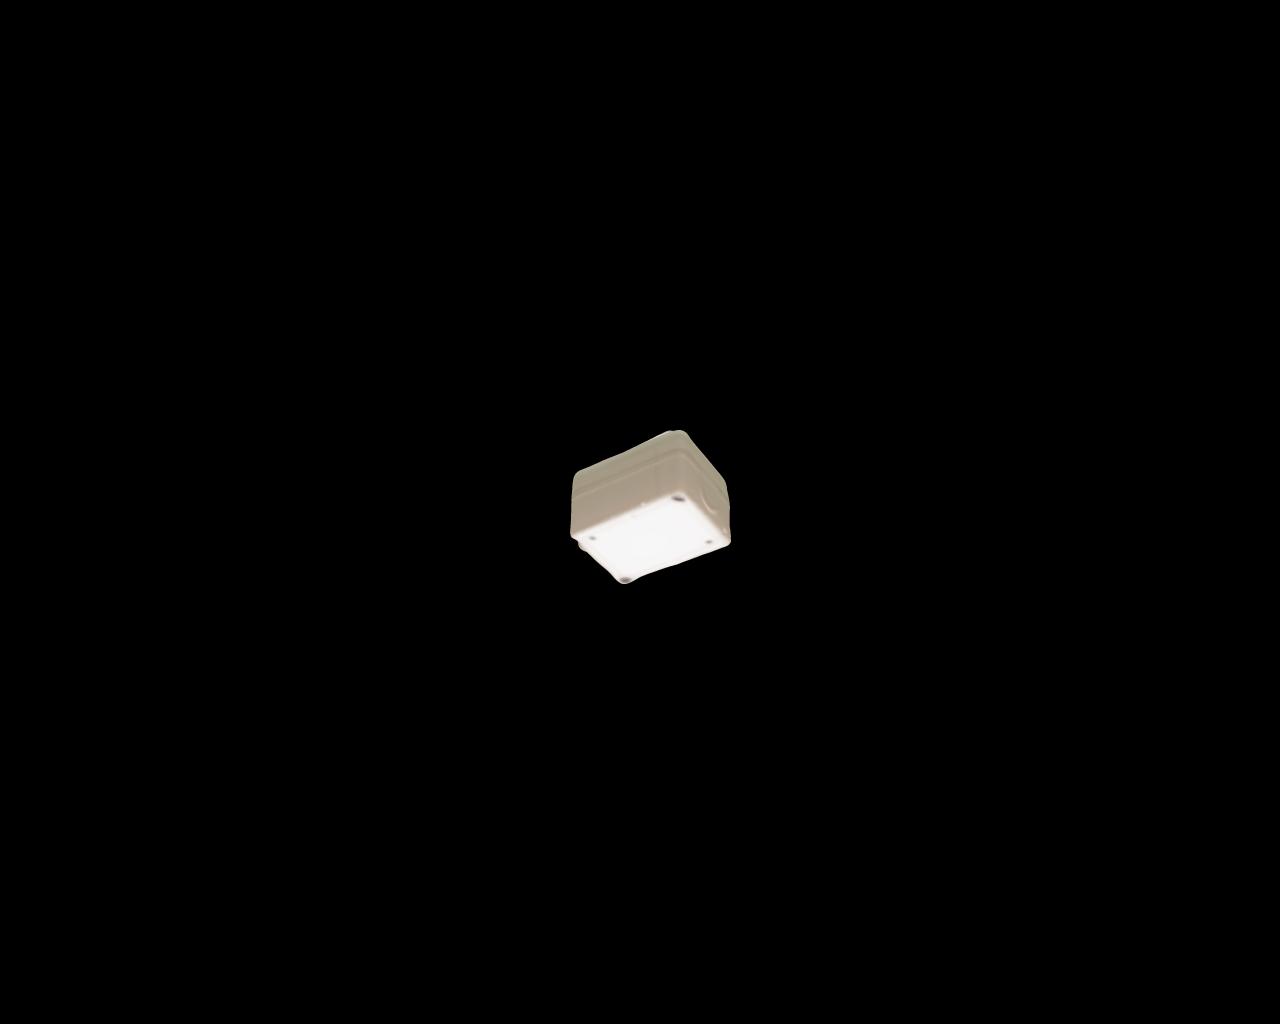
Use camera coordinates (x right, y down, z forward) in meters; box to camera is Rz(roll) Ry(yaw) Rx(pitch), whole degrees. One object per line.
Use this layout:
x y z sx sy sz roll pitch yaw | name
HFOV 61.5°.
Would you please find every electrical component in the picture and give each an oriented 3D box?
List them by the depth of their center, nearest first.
0.001 -0.003 0.650 0.096 0.061 0.061 -21 -45 24 | electrical component
